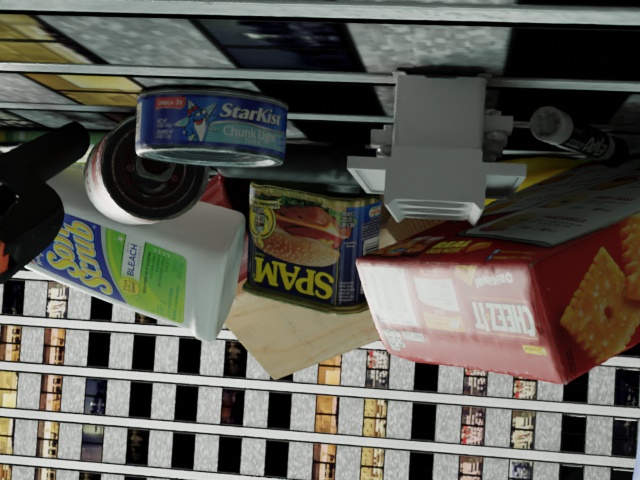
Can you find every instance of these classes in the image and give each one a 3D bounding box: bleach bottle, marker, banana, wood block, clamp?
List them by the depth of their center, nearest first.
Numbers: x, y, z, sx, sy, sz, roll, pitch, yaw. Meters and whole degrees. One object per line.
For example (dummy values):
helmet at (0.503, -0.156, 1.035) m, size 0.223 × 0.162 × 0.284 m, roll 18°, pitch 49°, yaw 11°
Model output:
marker at (0.149, -0.057, 0.602) m, size 0.020 × 0.020 × 0.120 m, roll 2°, pitch 177°, yaw 33°
clamp at (-0.211, -0.034, 0.616) m, size 0.164 × 0.036 × 0.210 m, roll 6°, pitch -155°, yaw -18°
clamp at (0.010, -0.050, 0.711) m, size 0.171 × 0.039 × 0.120 m, roll 3°, pitch -170°, yaw 9°
bleach bottle at (-0.186, -0.005, 0.800) m, size 0.251 × 0.103 × 0.068 m, roll 15°, pitch -142°, yaw 5°
banana at (0.144, -0.039, 0.817) m, size 0.069 × 0.037 × 0.198 m, roll 4°, pitch 178°, yaw -17°
wood block at (0.021, 0.030, 0.876) m, size 0.207 × 0.090 × 0.090 m, roll -26°, pitch -159°, yaw 42°

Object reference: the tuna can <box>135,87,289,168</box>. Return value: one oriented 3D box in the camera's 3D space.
tuna can at (-0.061, -0.062, 0.600) m, size 0.086 × 0.034 × 0.086 m, roll 3°, pitch 178°, yaw 0°

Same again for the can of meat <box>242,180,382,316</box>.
can of meat at (-0.005, 0.001, 0.772) m, size 0.102 × 0.084 × 0.057 m, roll 12°, pitch -163°, yaw 32°

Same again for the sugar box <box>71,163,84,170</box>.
sugar box at (-0.249, -0.052, 0.995) m, size 0.093 × 0.048 × 0.176 m, roll 5°, pitch -179°, yaw -10°

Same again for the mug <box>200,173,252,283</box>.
mug at (-0.073, -0.016, 0.874) m, size 0.082 × 0.117 × 0.093 m, roll -34°, pitch 117°, yaw 28°

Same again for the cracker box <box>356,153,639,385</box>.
cracker box at (0.154, 0.007, 0.614) m, size 0.213 × 0.072 × 0.164 m, roll -21°, pitch -170°, yaw -27°

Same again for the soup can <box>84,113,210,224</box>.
soup can at (-0.116, -0.045, 0.698) m, size 0.068 × 0.068 × 0.102 m, roll 4°, pitch 178°, yaw -18°

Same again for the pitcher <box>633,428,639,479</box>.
pitcher at (0.306, 0.074, 0.808) m, size 0.149 × 0.243 × 0.144 m, roll 2°, pitch 177°, yaw 35°
